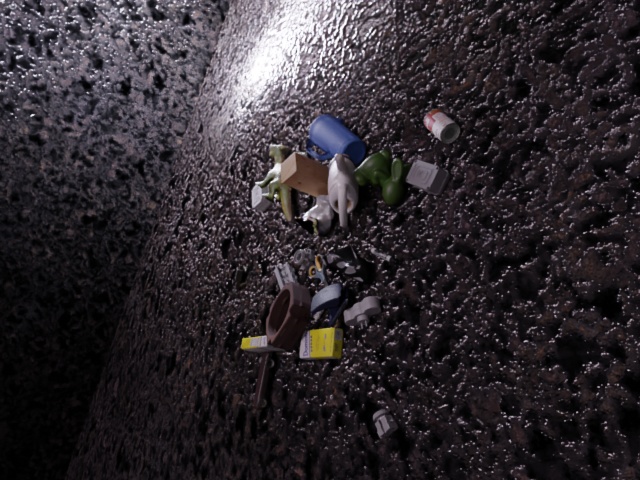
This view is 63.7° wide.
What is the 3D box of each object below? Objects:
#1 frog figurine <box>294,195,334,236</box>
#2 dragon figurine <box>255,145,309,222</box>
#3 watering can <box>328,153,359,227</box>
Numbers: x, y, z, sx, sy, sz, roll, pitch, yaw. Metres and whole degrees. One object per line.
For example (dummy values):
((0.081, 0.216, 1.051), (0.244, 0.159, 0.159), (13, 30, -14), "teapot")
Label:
((0.006, -0.095, 1.889), (0.162, 0.122, 0.136), (-45, 13, -31), "frog figurine")
((-0.134, -0.270, 2.158), (0.241, 0.121, 0.418), (-49, 47, 13), "dragon figurine")
((0.076, -0.203, 1.713), (0.339, 0.104, 0.230), (85, -175, -47), "watering can")
